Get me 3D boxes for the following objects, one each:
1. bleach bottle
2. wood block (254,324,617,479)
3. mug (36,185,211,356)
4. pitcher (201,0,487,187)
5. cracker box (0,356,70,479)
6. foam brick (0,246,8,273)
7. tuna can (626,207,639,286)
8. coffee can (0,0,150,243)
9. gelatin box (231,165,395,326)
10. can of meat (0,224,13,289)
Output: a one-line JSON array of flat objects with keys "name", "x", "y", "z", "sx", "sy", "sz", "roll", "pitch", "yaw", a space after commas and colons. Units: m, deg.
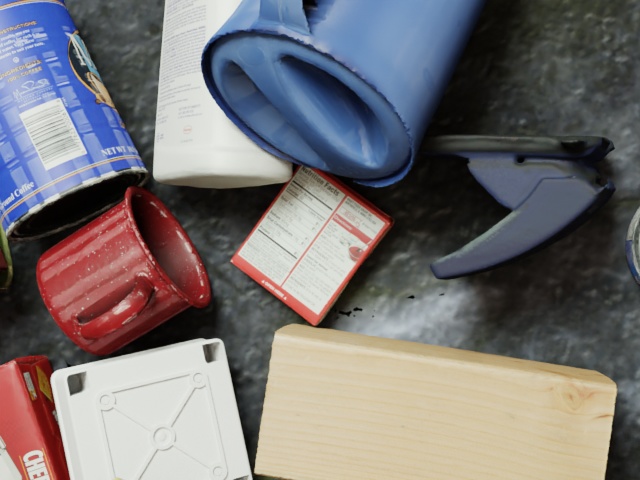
[{"name": "bleach bottle", "x": -0.062, "y": -0.162, "z": 0.699, "sx": 0.067, "sy": 0.103, "sz": 0.251, "roll": 4, "pitch": 87, "yaw": -37}, {"name": "wood block", "x": 0.071, "y": 0.114, "z": 0.677, "sx": 0.206, "sy": 0.090, "sz": 0.091, "roll": 8, "pitch": 90, "yaw": 7}, {"name": "mug", "x": -0.131, "y": 0.029, "z": 0.695, "sx": 0.081, "sy": 0.117, "sz": 0.093, "roll": -31, "pitch": 114, "yaw": 10}, {"name": "pitcher", "x": 0.041, "y": -0.167, "z": 0.627, "sx": 0.145, "sy": 0.149, "sz": 0.242, "roll": 36, "pitch": 66, "yaw": -18}, {"name": "cracker box", "x": -0.266, "y": 0.190, "z": 0.728, "sx": 0.214, "sy": 0.072, "sz": 0.164, "roll": -20, "pitch": 87, "yaw": 5}, {"name": "foam brick", "x": -0.250, "y": 0.009, "z": 0.681, "sx": 0.078, "sy": 0.051, "sz": 0.053, "roll": -23, "pitch": 85, "yaw": 10}, {"name": "tuna can", "x": 0.242, "y": 0.004, "z": 0.686, "sx": 0.086, "sy": 0.033, "sz": 0.086, "roll": 0, "pitch": 88, "yaw": 7}, {"name": "coffee can", "x": -0.189, "y": -0.083, "z": 0.708, "sx": 0.103, "sy": 0.102, "sz": 0.140, "roll": -27, "pitch": 86, "yaw": 6}, {"name": "gelatin box", "x": -0.005, "y": 0.001, "z": 0.718, "sx": 0.073, "sy": 0.030, "sz": 0.089, "roll": 37, "pitch": 96, "yaw": 6}, {"name": "can of meat", "x": -0.269, "y": -0.008, "z": 0.740, "sx": 0.084, "sy": 0.057, "sz": 0.102, "roll": -12, "pitch": 87, "yaw": 8}]
